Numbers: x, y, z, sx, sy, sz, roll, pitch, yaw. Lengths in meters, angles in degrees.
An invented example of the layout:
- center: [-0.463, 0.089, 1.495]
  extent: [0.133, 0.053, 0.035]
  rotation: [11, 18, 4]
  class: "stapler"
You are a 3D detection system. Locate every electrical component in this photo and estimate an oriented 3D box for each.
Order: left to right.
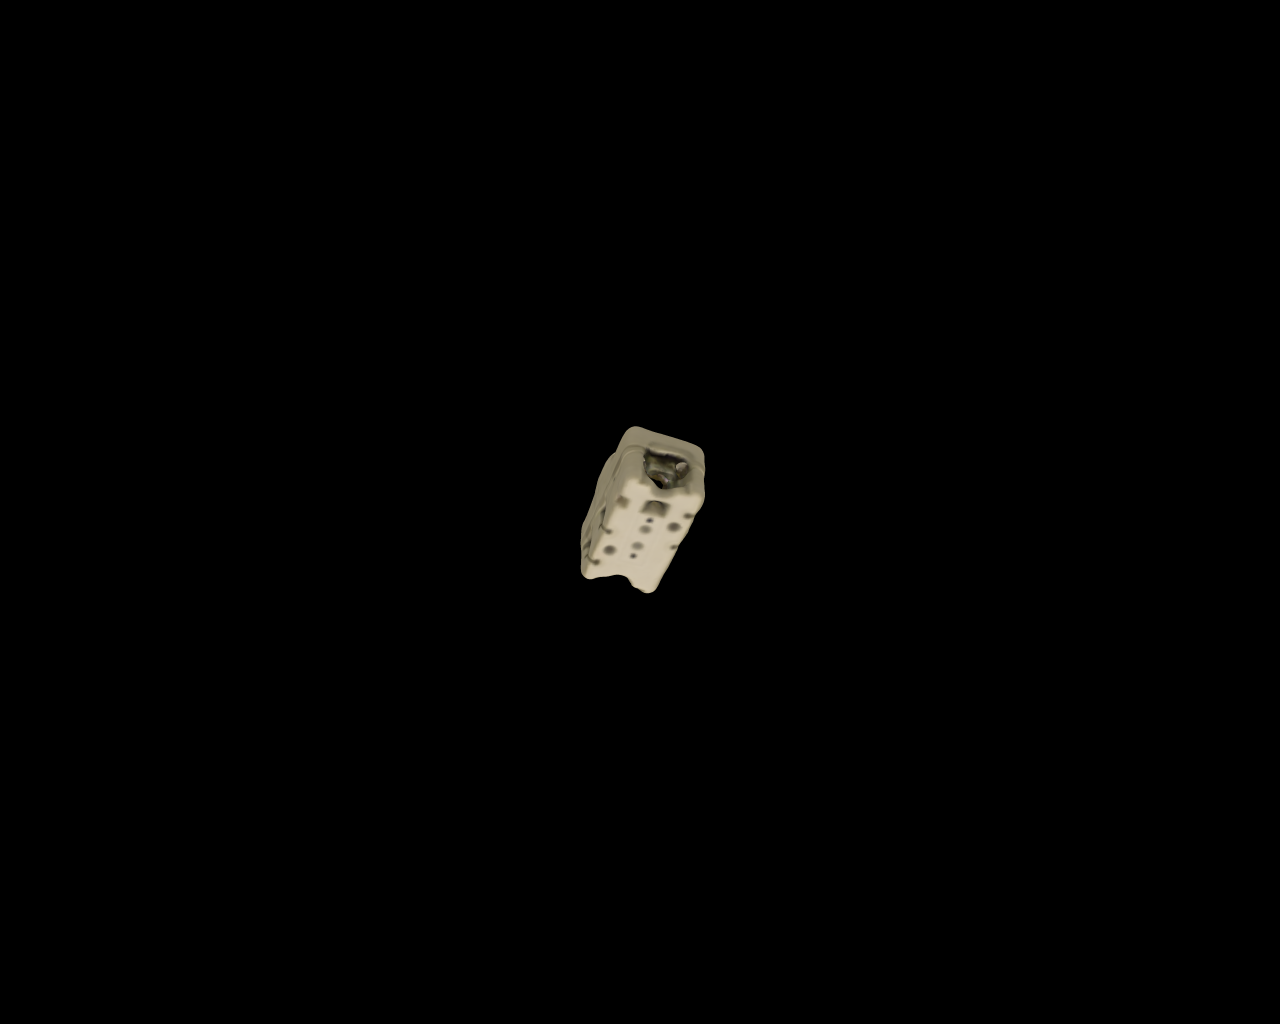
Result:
- center: [0.001, -0.003, 0.650]
  extent: [0.050, 0.089, 0.056]
  rotation: [16, 40, -13]
  class: "electrical component"
